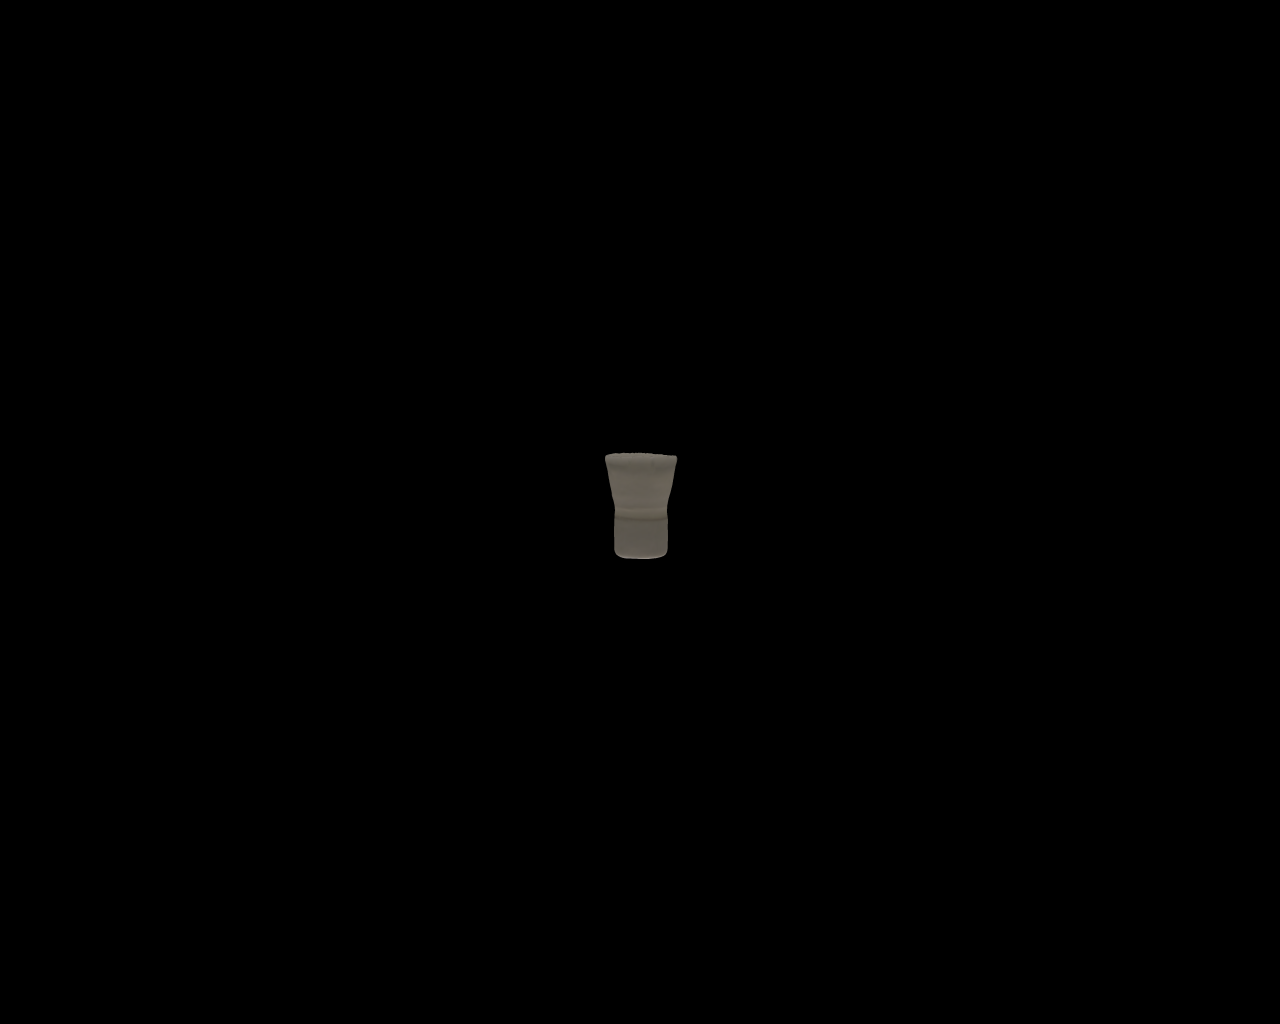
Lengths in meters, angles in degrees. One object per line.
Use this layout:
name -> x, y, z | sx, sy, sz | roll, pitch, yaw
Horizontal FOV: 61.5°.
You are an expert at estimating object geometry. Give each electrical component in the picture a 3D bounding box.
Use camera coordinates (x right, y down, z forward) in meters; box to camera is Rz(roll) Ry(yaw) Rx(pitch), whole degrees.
electrical component -> 0.001, -0.003, 0.650 | 0.044, 0.065, 0.044 | 0, 8, 0
